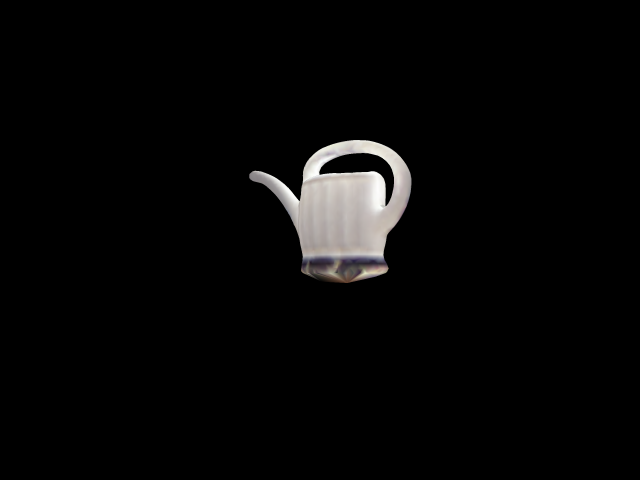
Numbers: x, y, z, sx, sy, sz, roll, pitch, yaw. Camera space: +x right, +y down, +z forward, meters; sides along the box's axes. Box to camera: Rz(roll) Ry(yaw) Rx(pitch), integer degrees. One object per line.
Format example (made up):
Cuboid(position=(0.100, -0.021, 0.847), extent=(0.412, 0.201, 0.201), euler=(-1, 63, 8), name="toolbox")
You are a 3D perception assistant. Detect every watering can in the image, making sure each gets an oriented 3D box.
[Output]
Cuboid(position=(0.003, -0.043, 0.850), extent=(0.346, 0.225, 0.104), euler=(-4, -7, 43), name="watering can")
